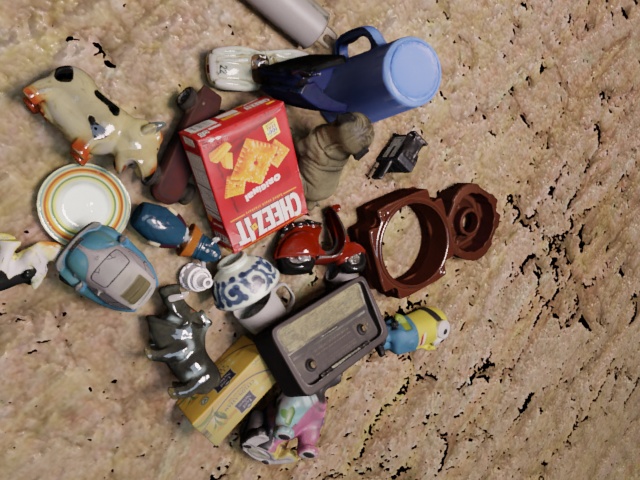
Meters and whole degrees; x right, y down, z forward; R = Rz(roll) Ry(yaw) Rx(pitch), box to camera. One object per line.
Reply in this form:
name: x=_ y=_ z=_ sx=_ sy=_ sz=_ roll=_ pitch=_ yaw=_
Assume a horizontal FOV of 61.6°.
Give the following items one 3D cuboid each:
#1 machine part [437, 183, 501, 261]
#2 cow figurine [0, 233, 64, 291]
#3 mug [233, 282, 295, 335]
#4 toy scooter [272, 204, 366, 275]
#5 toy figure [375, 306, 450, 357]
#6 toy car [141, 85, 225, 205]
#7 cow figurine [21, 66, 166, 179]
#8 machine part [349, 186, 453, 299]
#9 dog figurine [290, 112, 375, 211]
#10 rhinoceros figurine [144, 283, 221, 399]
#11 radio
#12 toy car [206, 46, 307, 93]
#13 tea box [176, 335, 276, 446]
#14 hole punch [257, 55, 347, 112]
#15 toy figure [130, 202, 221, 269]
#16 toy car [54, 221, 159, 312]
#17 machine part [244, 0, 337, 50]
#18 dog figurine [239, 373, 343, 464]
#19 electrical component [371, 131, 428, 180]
machine part: x=0.326 y=-0.041 z=1.209 sx=0.179 sy=0.056 sz=0.179 roll=-5 pitch=100 yaw=-30
cow figurine: x=-0.451 y=0.041 z=0.755 sx=0.167 sy=0.068 sz=0.098 roll=4 pitch=94 yaw=-31
mug: x=-0.089 y=0.134 z=0.980 sx=0.109 sy=0.081 sz=0.107 roll=-48 pitch=128 yaw=-22
toy scooter: x=-0.002 y=-0.003 z=1.009 sx=0.184 sy=0.075 sz=0.135 roll=0 pitch=77 yaw=-21
toy figure: x=0.195 y=0.192 z=1.148 sx=0.180 sy=0.082 sz=0.089 roll=-9 pitch=59 yaw=-21
toy car: x=-0.220 y=-0.153 z=0.874 sx=0.089 sy=0.053 sz=0.202 roll=28 pitch=81 yaw=-46
cow figurine: x=-0.317 y=-0.170 z=0.788 sx=0.127 sy=0.085 sz=0.195 roll=-46 pitch=103 yaw=-18
machine part: x=0.172 y=0.005 z=1.106 sx=0.201 sy=0.087 sz=0.200 roll=-24 pitch=107 yaw=-27
dog figurine: x=0.021 y=-0.132 z=0.938 sx=0.121 sy=0.191 sz=0.172 roll=-21 pitch=108 yaw=-27
rhinoceros figurine: x=-0.227 y=0.166 z=0.881 sx=0.112 sy=0.073 sz=0.190 roll=-23 pitch=88 yaw=-6
radio: x=0.010 y=0.169 z=0.947 sx=0.229 sy=0.073 sz=0.131 roll=-27 pitch=91 yaw=-37
toy car: x=-0.097 y=-0.291 z=0.926 sx=0.202 sy=0.056 sz=0.073 roll=-7 pitch=100 yaw=-29
tea box: x=-0.157 y=0.258 z=0.940 sx=0.169 sy=0.098 sz=0.068 roll=-45 pitch=116 yaw=-20
hole punch: x=-0.026 y=-0.248 z=0.876 sx=0.116 sy=0.142 sz=0.092 roll=-24 pitch=123 yaw=-34
toy figure: x=-0.231 y=-0.009 z=0.882 sx=0.154 sy=0.058 sz=0.064 roll=32 pitch=111 yaw=-31
toy car: x=-0.304 y=0.057 z=0.808 sx=0.109 sy=0.103 sz=0.161 roll=-50 pitch=135 yaw=-16
machine part: x=-0.069 y=-0.408 z=0.916 sx=0.243 sy=0.079 sz=0.079 roll=30 pitch=81 yaw=-30
dog figurine: x=-0.046 y=0.296 z=1.014 sx=0.108 sy=0.192 sz=0.219 roll=45 pitch=40 yaw=-24
electrical component: x=0.155 y=-0.161 z=1.081 sx=0.047 sy=0.075 sz=0.119 roll=38 pitch=73 yaw=-28
